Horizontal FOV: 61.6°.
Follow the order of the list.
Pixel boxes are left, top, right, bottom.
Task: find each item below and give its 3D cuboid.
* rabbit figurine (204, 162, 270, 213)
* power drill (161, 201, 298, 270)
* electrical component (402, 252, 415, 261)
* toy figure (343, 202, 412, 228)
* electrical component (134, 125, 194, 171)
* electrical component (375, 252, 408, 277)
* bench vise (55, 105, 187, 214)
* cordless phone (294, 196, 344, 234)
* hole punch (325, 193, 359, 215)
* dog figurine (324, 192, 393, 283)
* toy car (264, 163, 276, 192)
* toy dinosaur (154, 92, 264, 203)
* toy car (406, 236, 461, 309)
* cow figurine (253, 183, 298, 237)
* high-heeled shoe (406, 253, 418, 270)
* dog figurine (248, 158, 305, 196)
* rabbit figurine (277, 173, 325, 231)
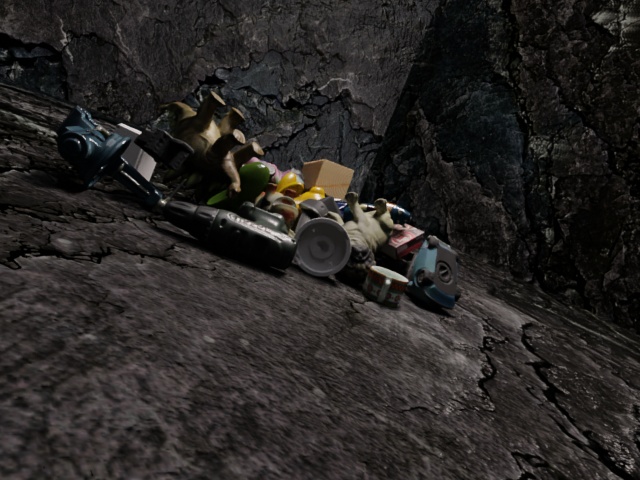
[{"bbox_3d":[-0.181,-0.115,1.128,0.121,0.159,0.170,40,-29,-30],"label":"rabbit figurine"},{"bbox_3d":[-0.144,-0.025,0.962,0.232,0.086,0.207,22,4,3],"label":"power drill"},{"bbox_3d":[0.187,0.029,1.266,0.063,0.021,0.094,24,9,19],"label":"electrical component"},{"bbox_3d":[0.132,-0.058,1.230,0.155,0.058,0.064,-2,-14,12],"label":"toy figure"},{"bbox_3d":[-0.288,-0.169,1.014,0.119,0.048,0.074,27,-11,38],"label":"electrical component"},{"bbox_3d":[0.135,0.054,1.247,0.134,0.058,0.115,20,10,-11],"label":"electrical component"},{"bbox_3d":[-0.376,-0.136,0.984,0.240,0.129,0.224,41,-6,-14],"label":"bench vise"},{"bbox_3d":[-0.003,-0.003,1.209,0.146,0.089,0.184,61,25,-25],"label":"cordless phone"},{"bbox_3d":[0.041,-0.042,1.407,0.116,0.142,0.092,6,37,2],"label":"hole punch"},{"bbox_3d":[0.101,0.017,1.118,0.172,0.121,0.191,9,51,-25],"label":"dog figurine"},{"bbox_3d":[-0.201,-0.159,1.260,0.202,0.089,0.053,15,48,-17],"label":"toy car"},{"bbox_3d":[-0.250,-0.204,1.109,0.105,0.198,0.472,39,13,-43],"label":"toy dinosaur"},{"bbox_3d":[0.235,0.077,1.159,0.109,0.162,0.103,27,-37,-27],"label":"toy car"},{"bbox_3d":[-0.099,-0.051,1.143,0.085,0.127,0.195,14,-7,-19],"label":"cow figurine"},{"bbox_3d":[0.203,0.072,1.375,0.249,0.086,0.145,44,-16,21],"label":"high-heeled shoe"},{"bbox_3d":[-0.147,-0.136,1.430,0.219,0.191,0.108,35,-21,7],"label":"dog figurine"},{"bbox_3d":[-0.071,-0.075,1.320,0.173,0.162,0.122,-1,29,-21],"label":"rabbit figurine"}]
